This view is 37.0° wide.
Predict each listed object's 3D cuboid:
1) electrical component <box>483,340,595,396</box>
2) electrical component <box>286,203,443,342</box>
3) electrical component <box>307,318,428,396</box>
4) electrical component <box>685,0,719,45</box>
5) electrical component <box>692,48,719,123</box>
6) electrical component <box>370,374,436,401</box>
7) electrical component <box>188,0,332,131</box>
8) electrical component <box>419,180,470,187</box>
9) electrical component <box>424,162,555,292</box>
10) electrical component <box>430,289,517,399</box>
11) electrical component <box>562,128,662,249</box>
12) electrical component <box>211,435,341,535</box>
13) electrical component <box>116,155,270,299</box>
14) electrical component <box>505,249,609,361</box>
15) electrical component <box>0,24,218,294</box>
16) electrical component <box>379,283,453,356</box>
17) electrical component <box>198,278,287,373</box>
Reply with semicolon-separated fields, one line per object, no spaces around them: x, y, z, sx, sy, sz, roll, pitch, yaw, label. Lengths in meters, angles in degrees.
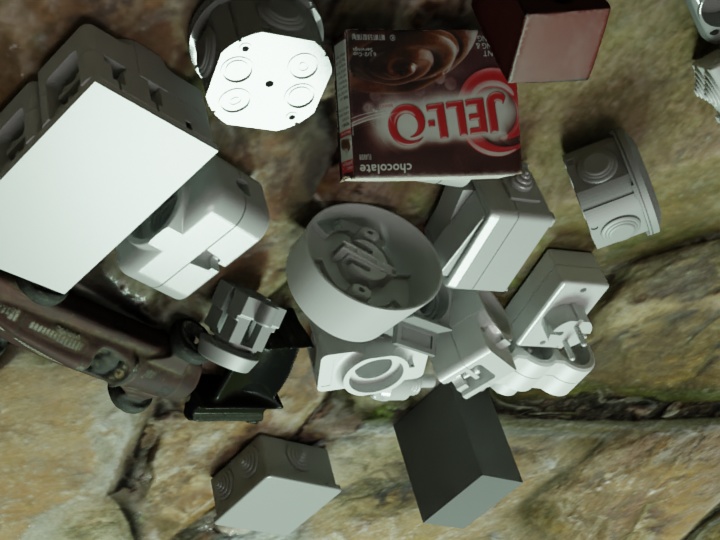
0.133;0.085;0.949;0.138;0.052;0.073;10;134;-31;electrical component
0.000;0.000;0.761;0.099;0.099;0.064;14;138;-33;electrical component
0.006;0.064;0.872;0.089;0.055;0.050;-7;140;-14;electrical component
0.237;-0.189;0.666;0.079;0.044;0.077;-30;140;16;electrical component
0.272;-0.136;0.707;0.100;0.099;0.048;-29;97;14;electrical component
0.038;0.097;0.942;0.061;0.035;0.035;3;137;-28;electrical component
-0.057;-0.124;0.627;0.080;0.051;0.080;-11;141;-9;electrical component
0.048;-0.084;0.713;0.047;0.055;0.055;2;137;-18;electrical component
0.091;-0.038;0.778;0.061;0.061;0.096;4;137;-25;electrical component
0.084;0.046;0.853;0.056;0.089;0.050;-33;139;19;electrical component
0.182;-0.058;0.776;0.051;0.080;0.080;-21;142;12;electrical component
-0.081;0.202;1.009;0.100;0.048;0.100;20;128;-38;electrical component
-0.116;-0.031;0.714;0.095;0.053;0.059;-36;138;22;electrical component
0.167;0.039;0.887;0.047;0.075;0.083;5;136;-26;electrical component
-0.172;-0.065;0.645;0.150;0.061;0.089;-38;137;24;electrical component
0.036;0.024;0.823;0.042;0.081;0.064;21;156;-36;electrical component
-0.091;0.043;0.801;0.048;0.066;0.055;23;93;-39;electrical component
